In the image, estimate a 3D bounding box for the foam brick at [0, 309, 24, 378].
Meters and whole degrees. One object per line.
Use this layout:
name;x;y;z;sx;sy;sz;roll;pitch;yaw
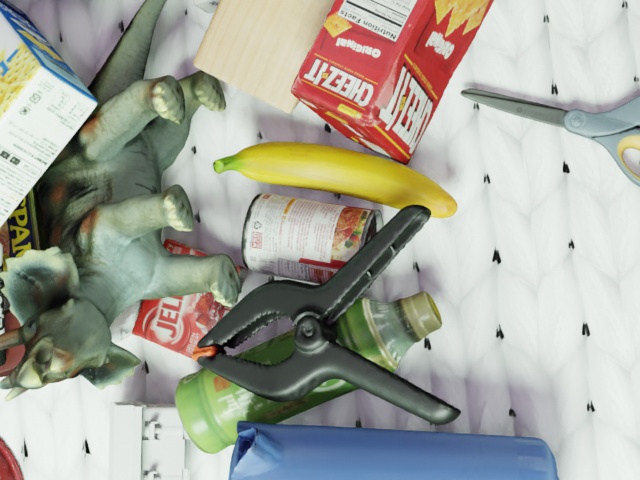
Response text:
foam brick;-0.255;0.085;0.940;0.078;0.053;0.051;-20;80;13

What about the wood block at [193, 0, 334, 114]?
wood block;-0.013;-0.217;0.845;0.090;0.090;0.206;27;110;-1

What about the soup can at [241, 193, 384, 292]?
soup can;-0.006;0.001;0.874;0.102;0.068;0.068;9;87;16

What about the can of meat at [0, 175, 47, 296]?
can of meat;-0.273;-0.002;0.951;0.084;0.057;0.102;-11;83;16

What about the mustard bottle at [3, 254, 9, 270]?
mustard bottle;-0.346;0.054;0.907;0.192;0.058;0.096;-22;97;12

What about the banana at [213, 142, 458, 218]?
banana;0.015;-0.050;0.875;0.198;0.069;0.037;9;123;4

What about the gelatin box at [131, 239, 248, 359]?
gelatin box;-0.112;0.053;0.915;0.073;0.030;0.089;21;89;14

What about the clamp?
clamp;0.004;0.079;0.804;0.210;0.036;0.164;-20;68;17

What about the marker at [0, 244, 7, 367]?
marker;-0.269;0.056;0.879;0.020;0.020;0.121;17;122;15

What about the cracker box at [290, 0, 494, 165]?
cracker box;0.076;-0.176;0.818;0.072;0.164;0.214;28;92;17

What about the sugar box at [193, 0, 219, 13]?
sugar box;-0.034;-0.267;0.916;0.176;0.048;0.093;-15;86;16

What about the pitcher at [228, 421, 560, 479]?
pitcher;0.052;0.210;0.807;0.243;0.149;0.145;0;82;4

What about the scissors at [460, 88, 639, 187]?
scissors;0.221;-0.107;0.850;0.202;0.016;0.096;33;92;15

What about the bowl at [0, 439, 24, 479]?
bowl;-0.346;0.240;0.949;0.162;0.055;0.162;-1;84;15
